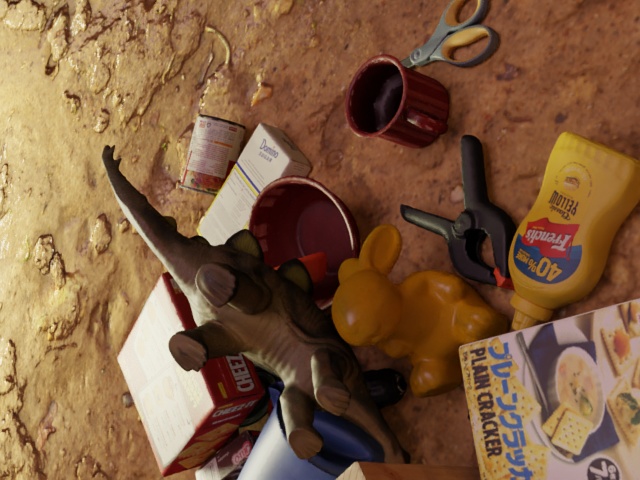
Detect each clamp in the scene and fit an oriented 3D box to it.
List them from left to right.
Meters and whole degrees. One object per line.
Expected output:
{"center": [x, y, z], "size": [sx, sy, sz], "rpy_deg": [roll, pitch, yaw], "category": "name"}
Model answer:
{"center": [0.159, -0.025, 1.097], "size": [0.172, 0.039, 0.120], "rpy_deg": [51, 123, 37], "category": "clamp"}

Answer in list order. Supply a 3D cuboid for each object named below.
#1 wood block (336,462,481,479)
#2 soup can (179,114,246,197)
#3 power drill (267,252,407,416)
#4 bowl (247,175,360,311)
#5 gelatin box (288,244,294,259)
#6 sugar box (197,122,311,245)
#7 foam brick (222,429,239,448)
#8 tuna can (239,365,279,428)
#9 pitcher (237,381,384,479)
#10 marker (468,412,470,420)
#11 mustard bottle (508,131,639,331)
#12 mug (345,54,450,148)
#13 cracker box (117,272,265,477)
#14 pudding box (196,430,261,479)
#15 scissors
{"center": [0.096, 0.265, 0.967], "size": [0.091, 0.205, 0.090], "rpy_deg": [-47, 50, 29], "category": "wood block"}
{"center": [-0.144, -0.111, 1.432], "size": [0.069, 0.068, 0.102], "rpy_deg": [15, 91, 49], "category": "soup can"}
{"center": [-0.003, 0.113, 1.188], "size": [0.185, 0.057, 0.187], "rpy_deg": [-19, 86, 35], "category": "power drill"}
{"center": [-0.008, 0.002, 1.241], "size": [0.162, 0.055, 0.162], "rpy_deg": [9, 105, 36], "category": "bowl"}
{"center": [-0.057, 0.046, 1.325], "size": [0.073, 0.030, 0.089], "rpy_deg": [7, 85, 47], "category": "gelatin box"}
{"center": [-0.086, -0.052, 1.372], "size": [0.176, 0.048, 0.093], "rpy_deg": [-55, 46, 19], "category": "sugar box"}
{"center": [-0.149, 0.234, 1.343], "size": [0.051, 0.078, 0.053], "rpy_deg": [-33, 57, 37], "category": "foam brick"}
{"center": [-0.092, 0.183, 1.287], "size": [0.034, 0.085, 0.086], "rpy_deg": [36, 107, 45], "category": "tuna can"}
{"center": [-0.023, 0.281, 1.136], "size": [0.149, 0.144, 0.243], "rpy_deg": [-100, 32, -51], "category": "pitcher"}
{"center": [0.186, 0.139, 1.039], "size": [0.121, 0.020, 0.020], "rpy_deg": [-48, 49, 29], "category": "marker"}
{"center": [0.228, 0.001, 0.999], "size": [0.096, 0.058, 0.192], "rpy_deg": [36, 107, 47], "category": "mustard bottle"}
{"center": [0.095, -0.143, 1.165], "size": [0.117, 0.081, 0.093], "rpy_deg": [35, 106, 47], "category": "mug"}
{"center": [-0.151, 0.152, 1.212], "size": [0.164, 0.072, 0.214], "rpy_deg": [65, 146, 22], "category": "cracker box"}
{"center": [-0.079, 0.265, 1.249], "size": [0.114, 0.089, 0.039], "rpy_deg": [-41, 50, 35], "category": "pudding box"}
{"center": [0.121, -0.227, 1.207], "size": [0.202, 0.016, 0.096], "rpy_deg": [1, 80, 48], "category": "scissors"}
